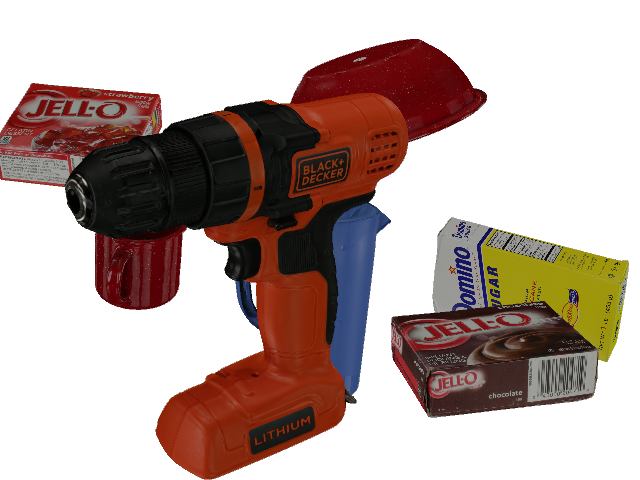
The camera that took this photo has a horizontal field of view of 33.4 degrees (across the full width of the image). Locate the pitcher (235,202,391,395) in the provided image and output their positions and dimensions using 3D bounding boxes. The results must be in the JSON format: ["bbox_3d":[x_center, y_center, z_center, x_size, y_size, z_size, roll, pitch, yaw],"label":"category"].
[{"bbox_3d":[-0.011,0.069,1.289,0.149,0.243,0.144,11,19,26],"label":"pitcher"}]

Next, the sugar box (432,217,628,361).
[{"bbox_3d":[0.195,0.045,1.009,0.176,0.093,0.048,13,34,21],"label":"sugar box"}]

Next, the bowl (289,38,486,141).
[{"bbox_3d":[0.039,-0.110,0.796,0.162,0.055,0.162,-16,16,5],"label":"bowl"}]

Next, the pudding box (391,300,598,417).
[{"bbox_3d":[0.110,0.075,0.694,0.113,0.039,0.090,-3,18,-10],"label":"pudding box"}]

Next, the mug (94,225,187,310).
[{"bbox_3d":[-0.177,0.019,1.015,0.093,0.081,0.117,10,29,4],"label":"mug"}]

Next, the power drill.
[{"bbox_3d":[-0.040,0.024,0.529,0.184,0.188,0.057,-15,35,-36],"label":"power drill"}]

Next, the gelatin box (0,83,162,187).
[{"bbox_3d":[-0.152,-0.066,0.675,0.089,0.030,0.073,7,41,6],"label":"gelatin box"}]
